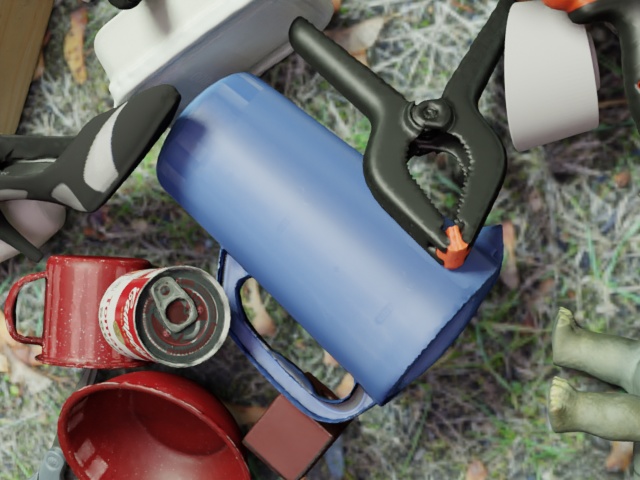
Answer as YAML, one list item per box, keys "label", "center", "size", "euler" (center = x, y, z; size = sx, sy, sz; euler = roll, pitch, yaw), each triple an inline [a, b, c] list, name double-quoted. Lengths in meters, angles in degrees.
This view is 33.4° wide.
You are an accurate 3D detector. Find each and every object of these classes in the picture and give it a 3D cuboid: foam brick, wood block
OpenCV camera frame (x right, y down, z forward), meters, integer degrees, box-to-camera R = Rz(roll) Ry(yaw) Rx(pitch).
- label: "foam brick"
  center: [-0.014, 0.140, 0.800]
  size: [0.053, 0.078, 0.051]
  euler: [39, 102, 8]
- label: "wood block"
  center: [-0.270, -0.192, 0.837]
  size: [0.091, 0.090, 0.206]
  euler: [21, 100, 13]

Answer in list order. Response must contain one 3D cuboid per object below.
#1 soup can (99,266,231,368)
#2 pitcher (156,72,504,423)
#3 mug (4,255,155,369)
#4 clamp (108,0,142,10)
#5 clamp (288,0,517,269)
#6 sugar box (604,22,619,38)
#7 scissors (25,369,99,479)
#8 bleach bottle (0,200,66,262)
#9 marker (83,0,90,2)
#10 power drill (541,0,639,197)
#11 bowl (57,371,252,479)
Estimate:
- label: "soup can"
  center: [-0.112, 0.053, 0.754]
  size: [0.068, 0.102, 0.068]
  euler: [2, 86, -25]
- label: "pitcher"
  center: [-0.005, 0.001, 0.759]
  size: [0.243, 0.149, 0.145]
  euler: [41, 139, 13]
- label: "mug"
  center: [-0.184, 0.054, 0.828]
  size: [0.117, 0.093, 0.081]
  euler: [3, 91, -20]
- label: "clamp"
  center: [-0.123, -0.204, 0.744]
  size: [0.039, 0.172, 0.120]
  euler: [38, 79, -16]
- label: "clamp"
  center: [0.081, -0.082, 0.717]
  size: [0.164, 0.036, 0.210]
  euler: [-14, 63, -5]
- label: "sugar box"
  center: [0.283, -0.118, 0.710]
  size: [0.093, 0.048, 0.176]
  euler: [-43, 79, 14]
- label: "scissors"
  center: [-0.207, 0.199, 0.884]
  size: [0.096, 0.016, 0.202]
  euler: [42, 109, 4]
- label: "bleach bottle"
  center: [-0.309, -0.018, 0.879]
  size: [0.251, 0.068, 0.102]
  euler: [-18, 89, 14]
- label: "marker"
  center: [-0.149, -0.236, 0.835]
  size: [0.121, 0.020, 0.020]
  euler: [-43, 83, 15]
- label: "power drill"
  center: [0.239, -0.125, 0.655]
  size: [0.184, 0.057, 0.187]
  euler: [-20, 88, -6]
- label: "bowl"
  center: [-0.118, 0.154, 0.822]
  size: [0.162, 0.055, 0.162]
  euler: [11, 128, 15]
